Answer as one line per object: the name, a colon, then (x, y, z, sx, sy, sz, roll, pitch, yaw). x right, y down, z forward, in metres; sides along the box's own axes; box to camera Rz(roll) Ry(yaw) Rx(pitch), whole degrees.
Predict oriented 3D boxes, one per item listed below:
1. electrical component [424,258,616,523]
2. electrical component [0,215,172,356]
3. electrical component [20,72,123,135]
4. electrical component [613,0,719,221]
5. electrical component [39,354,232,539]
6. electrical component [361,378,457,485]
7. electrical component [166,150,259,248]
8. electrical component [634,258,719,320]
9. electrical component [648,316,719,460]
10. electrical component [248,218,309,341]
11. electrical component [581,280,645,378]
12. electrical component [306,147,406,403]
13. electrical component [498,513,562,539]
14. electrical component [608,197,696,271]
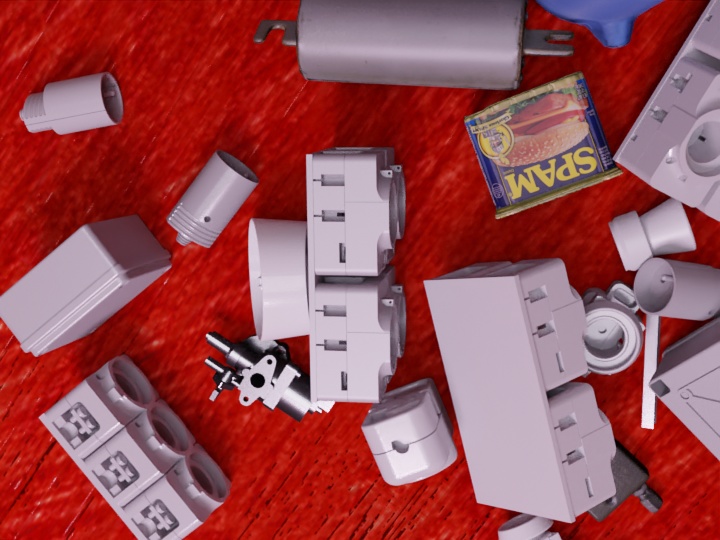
electrical component: (0.125, 0.088, 0.828, 0.060, 0.105, 0.186, -18, 98, -33)
electrical component: (-0.223, 0.010, 0.877, 0.109, 0.109, 0.056, -38, 89, 13)
electrical component: (-0.242, -0.135, 0.889, 0.081, 0.043, 0.043, -9, 98, 11)
electrical component: (0.283, -0.129, 0.768, 0.105, 0.060, 0.186, 22, 107, -25)
electrical component: (-0.182, 0.151, 0.903, 0.062, 0.089, 0.150, -39, 92, 13)
electrical component: (0.042, 0.131, 0.860, 0.054, 0.095, 0.059, -22, 95, 12)
electrical component: (-0.124, -0.054, 0.883, 0.043, 0.043, 0.081, 39, 103, 1)
electrical component: (0.255, 0.016, 0.824, 0.081, 0.043, 0.043, 7, 103, -29)
electrical component: (0.296, 0.088, 0.808, 0.108, 0.056, 0.109, 46, 136, 0)
electrical component: (-0.064, 0.007, 0.859, 0.064, 0.099, 0.099, -3, 99, 3)
electrical component: (0.190, 0.049, 0.842, 0.058, 0.057, 0.078, 34, 103, 2)
electrical component: (0.000, 0.000, 0.840, 0.060, 0.105, 0.186, 1, 99, 9)
electrical component: (0.144, 0.230, 0.882, 0.048, 0.066, 0.055, -24, 86, -22)
electrical component: (0.225, -0.027, 0.830, 0.055, 0.045, 0.045, -20, 96, 12)
